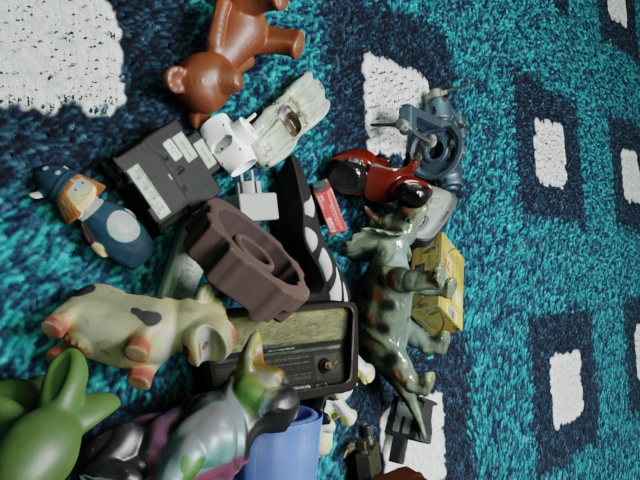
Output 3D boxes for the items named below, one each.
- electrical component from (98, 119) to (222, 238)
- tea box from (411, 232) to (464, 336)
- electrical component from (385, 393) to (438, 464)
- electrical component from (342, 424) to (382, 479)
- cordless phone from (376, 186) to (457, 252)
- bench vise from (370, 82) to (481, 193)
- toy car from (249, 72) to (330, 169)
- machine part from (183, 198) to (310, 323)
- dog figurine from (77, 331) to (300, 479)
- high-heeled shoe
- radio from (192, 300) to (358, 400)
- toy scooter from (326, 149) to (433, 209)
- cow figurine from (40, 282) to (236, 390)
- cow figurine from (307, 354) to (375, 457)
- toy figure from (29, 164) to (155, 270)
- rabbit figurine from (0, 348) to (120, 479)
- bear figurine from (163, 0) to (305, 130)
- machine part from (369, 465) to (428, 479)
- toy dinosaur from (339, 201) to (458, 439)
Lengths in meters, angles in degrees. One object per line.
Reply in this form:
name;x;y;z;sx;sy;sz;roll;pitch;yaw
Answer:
electrical component;-0.193;-0.084;0.688;0.134;0.058;0.114;-44;116;-37
tea box;0.221;0.082;1.015;0.098;0.068;0.170;46;41;-34
electrical component;0.159;0.337;0.956;0.047;0.075;0.119;29;63;-36
electrical component;0.071;0.371;0.896;0.078;0.045;0.102;-28;110;-70
cordless phone;0.155;-0.082;1.003;0.184;0.089;0.146;46;56;-7
bench vise;0.215;-0.211;1.034;0.240;0.129;0.223;11;80;-49
toy car;-0.049;-0.188;0.831;0.073;0.056;0.202;54;54;-24
machine part;-0.092;0.025;0.670;0.056;0.179;0.179;-45;124;11
dog figurine;-0.132;0.202;0.603;0.219;0.192;0.108;-58;149;-43
high-heeled shoe;-0.002;-0.003;0.842;0.145;0.086;0.248;3;89;-45
radio;-0.060;0.155;0.740;0.229;0.073;0.131;-1;87;-26
toy scooter;0.108;-0.116;0.915;0.135;0.184;0.075;-55;158;-50
cow figurine;-0.189;0.097;0.603;0.127;0.195;0.085;-72;170;-53
cow figurine;0.011;0.243;0.834;0.098;0.068;0.167;47;53;-22
toy figure;-0.260;-0.031;0.624;0.154;0.058;0.064;49;19;-26
rabbit figurine;-0.270;0.192;0.511;0.159;0.170;0.121;-44;115;-35
bear figurine;-0.117;-0.247;0.730;0.120;0.132;0.196;67;36;-53
machine part;0.110;0.483;0.855;0.201;0.087;0.201;2;100;-42
toy dinosaur;0.117;0.126;0.901;0.131;0.192;0.404;-6;106;-58
